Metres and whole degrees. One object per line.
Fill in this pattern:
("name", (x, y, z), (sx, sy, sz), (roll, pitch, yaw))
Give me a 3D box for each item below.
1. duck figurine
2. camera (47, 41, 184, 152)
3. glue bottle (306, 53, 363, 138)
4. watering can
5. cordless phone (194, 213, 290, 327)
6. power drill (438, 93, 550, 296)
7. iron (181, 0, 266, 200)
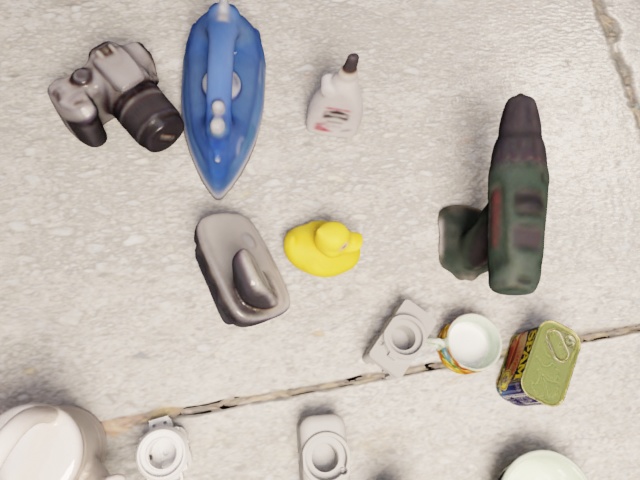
("duck figurine", (0.007, 0.003, 0.739), (0.104, 0.086, 0.077), (7, 71, -6))
("camera", (-0.257, -0.178, 0.751), (0.143, 0.100, 0.137), (-39, 81, -18))
("glue bottle", (0.027, -0.193, 0.759), (0.078, 0.173, 0.037), (4, 71, -7))
("watering can", (-0.276, 0.215, 0.570), (0.173, 0.194, 0.101), (4, 71, -7))
("cordless phone", (-0.092, 0.021, 0.666), (0.094, 0.185, 0.147), (-27, 78, -15))
("power drill", (0.217, -0.035, 0.717), (0.075, 0.208, 0.229), (4, 72, -7))
("iron", (-0.129, -0.197, 0.754), (0.119, 0.141, 0.258), (1, 72, -8))
